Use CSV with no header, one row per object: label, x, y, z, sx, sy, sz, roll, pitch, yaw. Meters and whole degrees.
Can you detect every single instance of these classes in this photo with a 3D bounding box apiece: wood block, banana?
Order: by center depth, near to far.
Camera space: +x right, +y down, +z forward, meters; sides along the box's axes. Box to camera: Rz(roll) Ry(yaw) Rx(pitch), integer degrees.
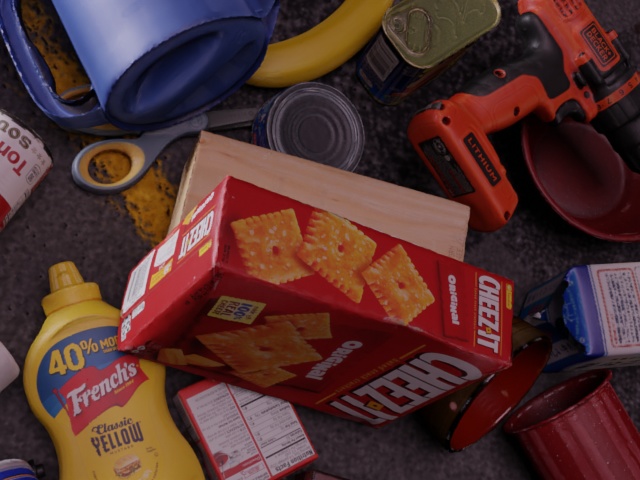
wood block,-0.005,0.000,0.791,0.206,0.091,0.090,15,69,-12
banana,0.000,-0.172,0.873,0.197,0.037,0.069,-30,86,-22

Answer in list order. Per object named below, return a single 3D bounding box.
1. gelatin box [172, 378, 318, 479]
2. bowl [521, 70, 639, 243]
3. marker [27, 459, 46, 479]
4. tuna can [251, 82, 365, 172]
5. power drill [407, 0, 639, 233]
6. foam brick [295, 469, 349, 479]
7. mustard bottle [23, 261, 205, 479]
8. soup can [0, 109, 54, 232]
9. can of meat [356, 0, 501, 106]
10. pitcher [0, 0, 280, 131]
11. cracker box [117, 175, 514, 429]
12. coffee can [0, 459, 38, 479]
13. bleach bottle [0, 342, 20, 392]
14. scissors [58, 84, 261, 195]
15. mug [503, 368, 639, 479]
gelatin box,-0.054,0.136,0.769,0.073,0.030,0.089,-24,81,-23
bowl,0.232,-0.068,0.902,0.162,0.055,0.162,5,73,-15
marker,-0.243,0.170,0.707,0.121,0.020,0.020,-14,78,-20
tuna can,-0.009,-0.080,0.837,0.086,0.034,0.086,3,81,-23
power drill,0.173,-0.088,0.826,0.187,0.057,0.184,-39,97,-22
foam brick,0.020,0.199,0.759,0.078,0.053,0.051,18,69,-11
mustard bottle,-0.150,0.106,0.734,0.096,0.058,0.191,-17,79,-15
soup can,-0.242,-0.035,0.744,0.068,0.069,0.102,35,67,-4
can of meat,0.085,-0.163,0.870,0.102,0.084,0.057,-35,86,-23
pitcher,-0.158,-0.206,0.786,0.148,0.145,0.243,-16,69,-45
cracker box,-0.006,0.052,0.705,0.213,0.164,0.072,21,58,-23
coffee can,-0.182,0.220,0.647,0.102,0.103,0.140,-35,70,-23
bleach bottle,-0.319,0.130,0.674,0.250,0.068,0.102,-42,77,-19
scissors,-0.105,-0.073,0.824,0.201,0.016,0.096,7,72,-15
mug,0.205,0.152,0.817,0.081,0.093,0.117,60,33,1
